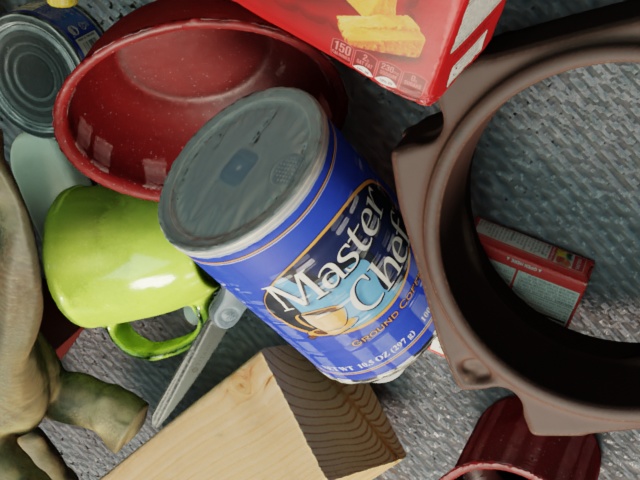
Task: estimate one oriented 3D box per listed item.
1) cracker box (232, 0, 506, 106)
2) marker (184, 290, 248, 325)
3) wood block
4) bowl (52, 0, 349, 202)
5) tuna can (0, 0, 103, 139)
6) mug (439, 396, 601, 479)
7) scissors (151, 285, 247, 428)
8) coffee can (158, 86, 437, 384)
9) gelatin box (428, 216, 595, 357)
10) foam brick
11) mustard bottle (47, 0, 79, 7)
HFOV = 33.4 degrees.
[{"bbox_3d":[0.011,-0.173,0.407,0.164,0.072,0.214,32,147,12],"label":"cracker box"},{"bbox_3d":[-0.040,0.034,0.703,0.121,0.020,0.020,-18,108,33],"label":"marker"},{"bbox_3d":[-0.058,0.158,0.709,0.206,0.090,0.091,-40,67,30],"label":"wood block"},{"bbox_3d":[-0.068,-0.086,0.598,0.162,0.055,0.162,-7,149,-4],"label":"bowl"},{"bbox_3d":[-0.174,-0.109,0.681,0.086,0.033,0.086,12,122,20],"label":"tuna can"},{"bbox_3d":[0.127,0.159,0.651,0.093,0.081,0.117,-10,112,31],"label":"mug"},{"bbox_3d":[-0.065,0.029,0.647,0.202,0.016,0.096,-45,128,9],"label":"scissors"},{"bbox_3d":[-0.004,0.001,0.577,0.103,0.102,0.140,-14,139,32],"label":"coffee can"},{"bbox_3d":[0.110,0.040,0.625,0.073,0.030,0.089,22,124,12],"label":"gelatin box"},{"bbox_3d":[-0.221,0.061,0.789,0.078,0.051,0.053,41,126,0],"label":"foam brick"},{"bbox_3d":[-0.149,-0.223,0.588,0.096,0.058,0.192,14,123,18],"label":"mustard bottle"}]
